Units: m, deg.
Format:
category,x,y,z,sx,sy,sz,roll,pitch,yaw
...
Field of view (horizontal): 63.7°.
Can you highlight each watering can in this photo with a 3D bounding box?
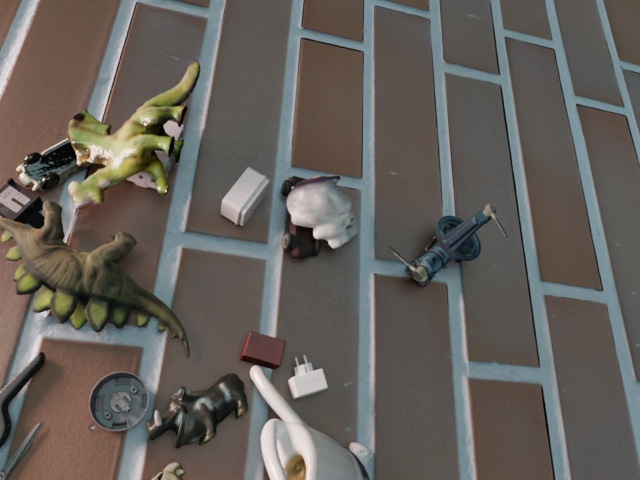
category,x,y,z,sx,sy,sz,roll,pitch,yaw
watering can,-0.024,0.381,0.935,0.221,0.103,0.354,39,11,-31

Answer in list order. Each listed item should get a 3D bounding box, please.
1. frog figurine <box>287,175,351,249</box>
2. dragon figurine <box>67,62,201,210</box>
category,x,y,z,sx,sy,sz,roll,pitch,yaw
frog figurine,0.003,-0.057,1.123,0.137,0.160,0.122,-15,-4,-5
dragon figurine,-0.407,-0.231,1.079,0.243,0.419,0.119,9,-29,-3
